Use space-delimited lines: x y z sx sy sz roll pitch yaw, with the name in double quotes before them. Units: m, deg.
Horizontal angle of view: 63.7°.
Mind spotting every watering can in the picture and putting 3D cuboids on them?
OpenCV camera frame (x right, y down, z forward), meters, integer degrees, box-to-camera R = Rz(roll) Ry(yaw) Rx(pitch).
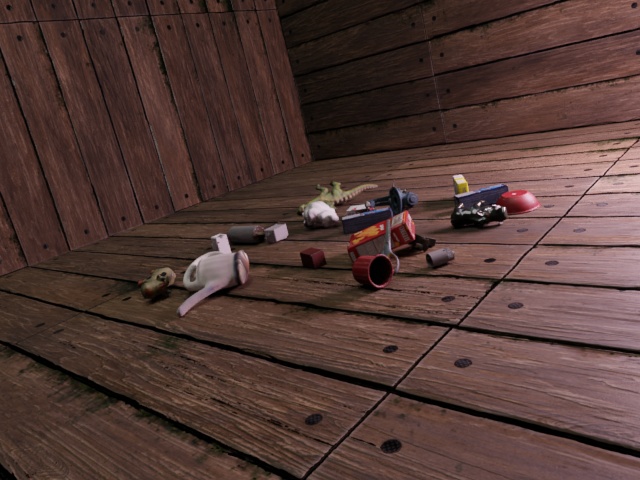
"watering can" -0.348 0.131 1.708 0.224 0.102 0.355 -11 29 3

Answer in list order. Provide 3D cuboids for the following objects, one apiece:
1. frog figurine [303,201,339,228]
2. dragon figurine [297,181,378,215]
"frog figurine" 0.007 -0.112 2.231 0.137 0.123 0.158 1 -5 -26
"dragon figurine" 0.072 -0.188 2.542 0.409 0.120 0.248 -9 32 23
